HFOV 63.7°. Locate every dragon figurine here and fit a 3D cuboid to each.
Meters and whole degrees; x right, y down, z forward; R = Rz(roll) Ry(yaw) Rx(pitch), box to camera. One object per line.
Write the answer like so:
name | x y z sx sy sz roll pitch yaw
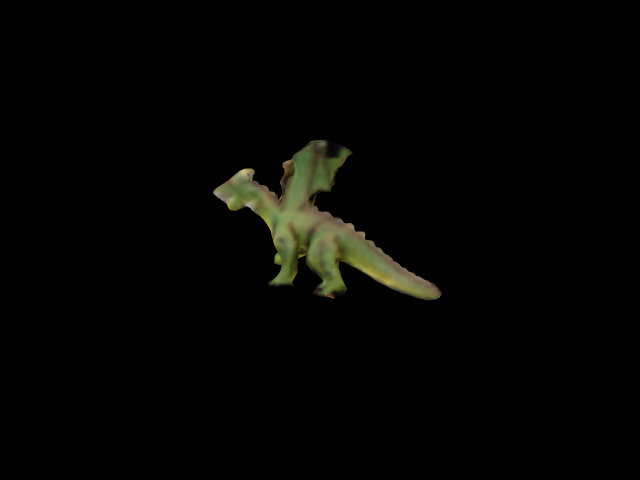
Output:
dragon figurine | 0.003 -0.043 0.850 0.410 0.240 0.123 6 12 24
